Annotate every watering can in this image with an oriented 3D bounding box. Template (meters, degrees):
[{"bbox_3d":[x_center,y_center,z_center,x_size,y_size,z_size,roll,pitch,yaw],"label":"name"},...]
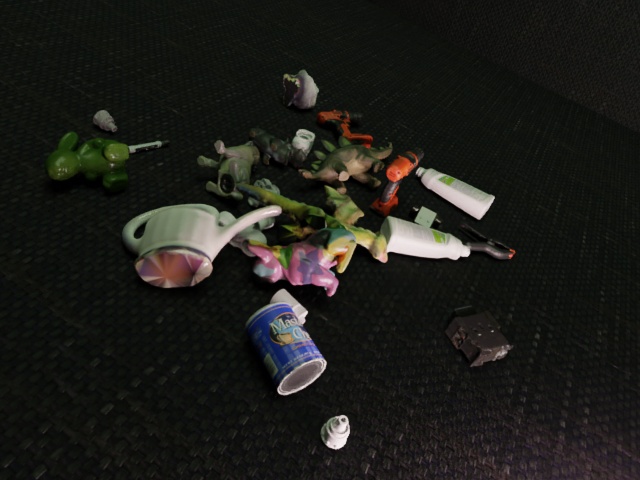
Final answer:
[{"bbox_3d":[-0.256,-0.006,1.104,0.348,0.101,0.230,-4,41,-2],"label":"watering can"}]

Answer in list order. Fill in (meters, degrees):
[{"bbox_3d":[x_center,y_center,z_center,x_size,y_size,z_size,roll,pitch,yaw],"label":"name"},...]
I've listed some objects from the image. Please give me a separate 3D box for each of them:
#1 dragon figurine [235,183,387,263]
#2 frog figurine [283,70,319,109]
[{"bbox_3d":[0.004,-0.066,1.313,0.411,0.120,0.247,37,32,4],"label":"dragon figurine"},{"bbox_3d":[-0.047,-0.532,1.834,0.160,0.121,0.138,-10,81,-45],"label":"frog figurine"}]
